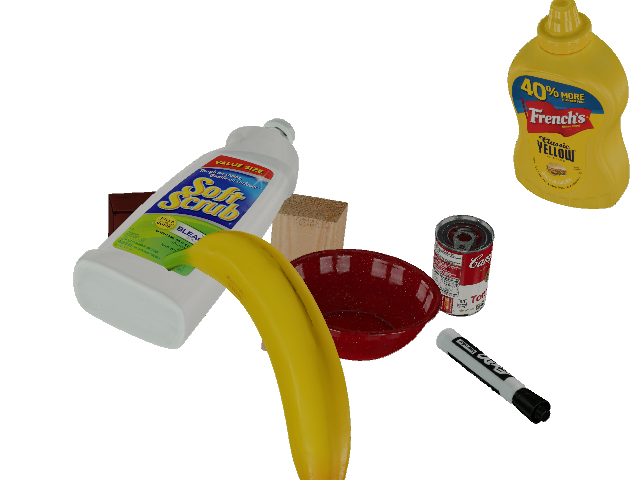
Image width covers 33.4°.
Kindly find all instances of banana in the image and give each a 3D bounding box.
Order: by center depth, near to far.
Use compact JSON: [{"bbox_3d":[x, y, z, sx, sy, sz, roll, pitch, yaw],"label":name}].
[{"bbox_3d":[-0.025,0.057,0.618,0.037,0.070,0.198,3,41,-44],"label":"banana"}]

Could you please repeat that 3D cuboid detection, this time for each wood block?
[{"bbox_3d":[-0.023,0.049,1.486,0.090,0.206,0.090,10,22,8],"label":"wood block"}]

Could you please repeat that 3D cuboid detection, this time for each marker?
[{"bbox_3d":[0.129,0.101,0.799,0.020,0.020,0.121,0,23,-32],"label":"marker"}]

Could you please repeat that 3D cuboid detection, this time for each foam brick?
[{"bbox_3d":[-0.185,-0.019,1.136,0.078,0.051,0.053,-3,24,-16],"label":"foam brick"}]

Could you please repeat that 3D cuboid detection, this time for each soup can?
[{"bbox_3d":[0.165,0.031,1.252,0.068,0.102,0.068,0,38,0],"label":"soup can"}]

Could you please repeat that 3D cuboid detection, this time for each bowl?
[{"bbox_3d":[0.035,0.069,1.036,0.162,0.055,0.162,4,28,-2],"label":"bowl"}]

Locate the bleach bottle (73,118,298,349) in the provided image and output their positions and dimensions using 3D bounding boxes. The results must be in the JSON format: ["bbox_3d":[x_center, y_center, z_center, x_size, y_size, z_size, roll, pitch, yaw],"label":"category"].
[{"bbox_3d":[-0.094,-0.025,0.886,0.102,0.068,0.250,24,47,10],"label":"bleach bottle"}]

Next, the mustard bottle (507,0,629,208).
[{"bbox_3d":[0.201,-0.113,0.866,0.096,0.191,0.058,21,56,31],"label":"mustard bottle"}]
